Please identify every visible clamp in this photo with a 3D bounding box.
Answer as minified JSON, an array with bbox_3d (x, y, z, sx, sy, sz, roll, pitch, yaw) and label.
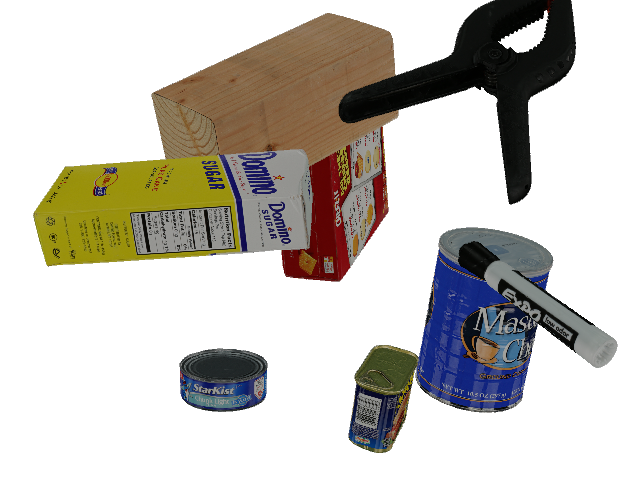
[{"bbox_3d":[0.140,-0.124,0.821,0.165,0.209,0.036,37,-22,28],"label":"clamp"}]

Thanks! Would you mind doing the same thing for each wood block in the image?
[{"bbox_3d":[-0.035,-0.120,0.956,0.205,0.091,0.090,-31,40,-31],"label":"wood block"}]

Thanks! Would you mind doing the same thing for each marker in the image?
[{"bbox_3d":[0.122,0.034,0.622,0.020,0.020,0.121,0,28,-38],"label":"marker"}]

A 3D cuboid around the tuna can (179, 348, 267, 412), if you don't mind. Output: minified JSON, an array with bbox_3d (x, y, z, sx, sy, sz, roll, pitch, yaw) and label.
[{"bbox_3d":[-0.095,0.136,1.041,0.086,0.034,0.086,1,14,-1],"label":"tuna can"}]

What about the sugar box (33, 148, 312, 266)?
[{"bbox_3d":[-0.095,-0.024,0.724,0.176,0.048,0.093,-7,24,3],"label":"sugar box"}]

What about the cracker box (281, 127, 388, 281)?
[{"bbox_3d":[0.015,-0.072,1.181,0.072,0.164,0.213,2,22,18],"label":"cracker box"}]

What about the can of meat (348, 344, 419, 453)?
[{"bbox_3d":[0.071,0.180,1.216,0.057,0.084,0.102,14,24,15],"label":"can of meat"}]

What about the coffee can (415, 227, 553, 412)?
[{"bbox_3d":[0.148,0.071,0.980,0.103,0.140,0.103,7,21,-3],"label":"coffee can"}]
